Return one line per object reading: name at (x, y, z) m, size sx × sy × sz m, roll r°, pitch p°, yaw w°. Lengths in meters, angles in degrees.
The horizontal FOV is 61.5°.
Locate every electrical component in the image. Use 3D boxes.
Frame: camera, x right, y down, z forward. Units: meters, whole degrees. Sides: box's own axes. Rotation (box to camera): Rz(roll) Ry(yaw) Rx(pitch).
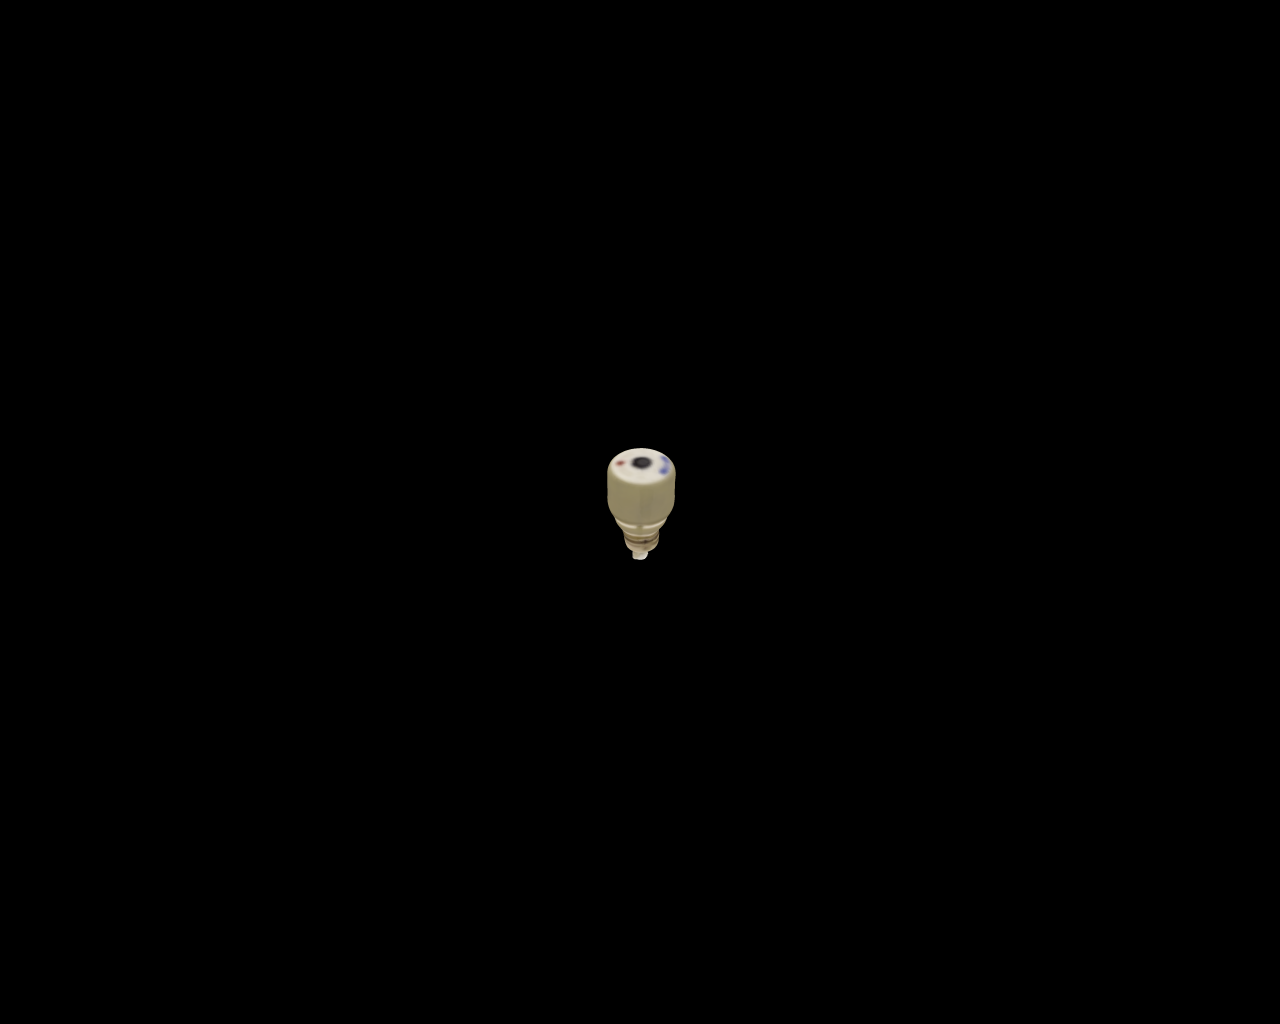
electrical component at (0.001, -0.003, 0.650) m, size 0.040 × 0.078 × 0.040 m, roll 0°, pitch 38°, yaw 0°
